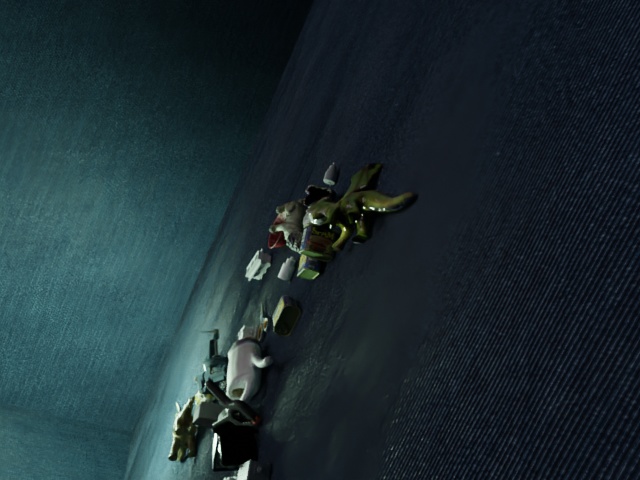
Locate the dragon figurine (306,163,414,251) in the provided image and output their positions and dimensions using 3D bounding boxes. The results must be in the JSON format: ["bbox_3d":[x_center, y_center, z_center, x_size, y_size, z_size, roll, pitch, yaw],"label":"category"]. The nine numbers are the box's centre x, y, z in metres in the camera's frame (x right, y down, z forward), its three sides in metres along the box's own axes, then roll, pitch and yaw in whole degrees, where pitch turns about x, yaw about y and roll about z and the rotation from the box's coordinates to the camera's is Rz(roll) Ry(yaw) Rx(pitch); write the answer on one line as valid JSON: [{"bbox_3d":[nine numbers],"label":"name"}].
[{"bbox_3d":[0.103,-0.115,1.343,0.405,0.121,0.248,-24,39,42],"label":"dragon figurine"}]

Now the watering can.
[{"bbox_3d":[-0.225,0.405,1.642,0.341,0.103,0.230,-56,26,32],"label":"watering can"}]

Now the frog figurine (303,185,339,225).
[{"bbox_3d":[0.005,-0.080,1.595,0.140,0.123,0.156,-112,9,-52],"label":"frog figurine"}]
